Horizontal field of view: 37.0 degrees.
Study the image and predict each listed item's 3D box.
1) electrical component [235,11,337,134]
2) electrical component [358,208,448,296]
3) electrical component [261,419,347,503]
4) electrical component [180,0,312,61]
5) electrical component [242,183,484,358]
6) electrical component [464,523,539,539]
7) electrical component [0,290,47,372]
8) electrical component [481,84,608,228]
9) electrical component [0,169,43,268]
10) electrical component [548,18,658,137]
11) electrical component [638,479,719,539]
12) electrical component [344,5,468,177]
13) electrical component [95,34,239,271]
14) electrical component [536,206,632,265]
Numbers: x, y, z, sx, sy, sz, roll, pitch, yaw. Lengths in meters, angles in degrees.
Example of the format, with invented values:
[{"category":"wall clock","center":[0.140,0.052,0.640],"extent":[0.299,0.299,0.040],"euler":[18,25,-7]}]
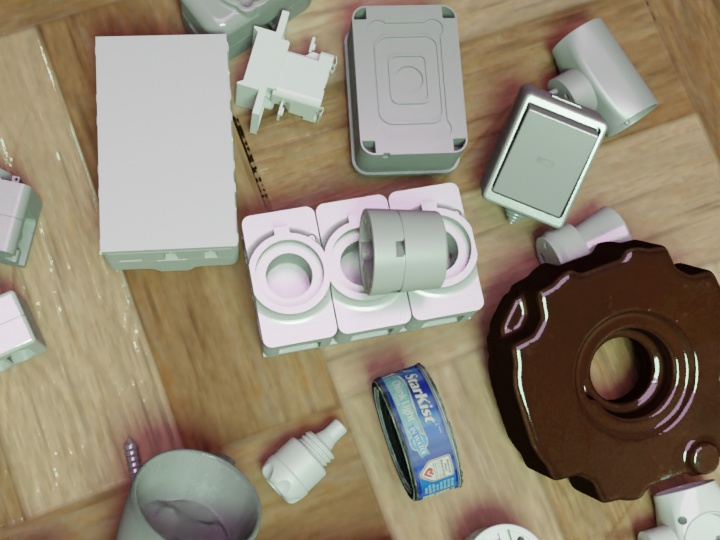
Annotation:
[{"category":"electrical component","center":[-0.053,-0.137,0.771],"extent":[0.064,0.042,0.081],"euler":[16,77,-4]},{"category":"electrical component","center":[0.027,-0.012,0.681],"extent":[0.047,0.055,0.055],"euler":[-2,78,-10]},{"category":"electrical component","center":[-0.035,0.125,0.720],"extent":[0.061,0.035,0.035],"euler":[-42,85,-15]},{"category":"electrical component","center":[-0.081,-0.202,0.774],"extent":[0.095,0.059,0.053],"euler":[-37,84,-12]},{"category":"electrical component","center":[0.000,0.000,0.736],"extent":[0.150,0.061,0.089],"euler":[-10,79,-8]},{"category":"electrical component","center":[0.092,0.195,0.710],"extent":[0.055,0.047,0.055],"euler":[1,78,-6]},{"category":"electrical component","center":[-0.264,0.034,0.709],"extent":[0.083,0.047,0.075],"euler":[-25,81,-11]},{"category":"electrical component","center":[0.125,-0.073,0.753],"extent":[0.062,0.061,0.096],"euler":[22,107,-1]},{"category":"electrical component","center":[-0.266,-0.042,0.724],"extent":[0.089,0.050,0.055],"euler":[12,77,-3]},{"category":"electrical component","center":[0.165,-0.133,0.791],"extent":[0.079,0.044,0.077],"euler":[-30,82,-11]},{"category":"electrical component","center":[0.215,0.189,0.726],"extent":[0.079,0.044,0.077],"euler":[-14,79,-9]},{"category":"electrical component","center":[0.031,-0.126,0.770],"extent":[0.078,0.057,0.113],"euler":[-2,78,-6]},{"category":"electrical component","center":[-0.132,-0.079,0.740],"extent":[0.089,0.061,0.150],"euler":[-3,78,-7]},{"category":"electrical component","center":[0.160,-0.015,0.765],"extent":[0.055,0.045,0.045],"euler":[-23,81,-10]}]
